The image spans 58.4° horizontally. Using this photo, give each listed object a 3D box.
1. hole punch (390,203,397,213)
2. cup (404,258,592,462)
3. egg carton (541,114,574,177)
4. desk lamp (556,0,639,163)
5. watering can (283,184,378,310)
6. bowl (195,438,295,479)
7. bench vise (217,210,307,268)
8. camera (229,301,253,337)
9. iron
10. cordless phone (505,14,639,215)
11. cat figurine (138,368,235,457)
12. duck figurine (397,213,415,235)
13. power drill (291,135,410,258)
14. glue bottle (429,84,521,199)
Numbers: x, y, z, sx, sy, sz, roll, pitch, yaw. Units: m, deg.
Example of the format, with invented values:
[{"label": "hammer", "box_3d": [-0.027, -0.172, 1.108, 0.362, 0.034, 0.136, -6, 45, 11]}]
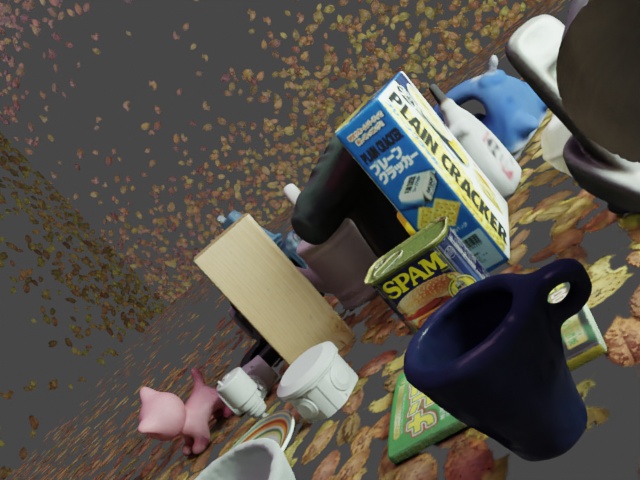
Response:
[{"label": "hole punch", "box_3d": [0.121, -0.078, 1.064, 0.101, 0.091, 0.108, -45, 10, -21]}, {"label": "cup", "box_3d": [0.122, 0.073, 0.337, 0.117, 0.095, 0.091, -39, 10, 13]}, {"label": "egg carton", "box_3d": [0.310, -0.133, 0.606, 0.150, 0.069, 0.107, -31, 14, 48]}, {"label": "desk lamp", "box_3d": [0.232, -0.093, 0.287, 0.203, 0.213, 0.117, -47, 11, -32]}, {"label": "watering can", "box_3d": [0.008, 0.003, 0.822, 0.173, 0.194, 0.100, -45, 10, -20]}, {"label": "bowl", "box_3d": [-0.069, 0.236, 0.425, 0.167, 0.075, 0.167, -40, 9, 8]}, {"label": "bench vise", "box_3d": [-0.105, 0.003, 1.208, 0.207, 0.220, 0.121, -37, 10, 25]}, {"label": "camera", "box_3d": [-0.100, 0.098, 1.117, 0.143, 0.101, 0.137, -34, 12, 38]}, {"label": "iron", "box_3d": [0.233, -0.178, 0.912, 0.119, 0.141, 0.257, -48, 11, -35]}, {"label": "cordless phone", "box_3d": [0.246, -0.124, 0.463, 0.148, 0.185, 0.094, -44, 10, -15]}, {"label": "cat figurine", "box_3d": [-0.196, 0.238, 0.803, 0.067, 0.118, 0.128, -30, 14, 49]}, {"label": "duck figurine", "box_3d": [0.143, -0.052, 0.867, 0.078, 0.086, 0.104, -46, 10, -25]}, {"label": "power drill", "box_3d": [0.077, -0.051, 0.745, 0.230, 0.208, 0.075, -46, 11, -29]}, {"label": "glue bottle", "box_3d": [0.198, -0.134, 0.751, 0.037, 0.173, 0.078, -34, 12, 36]}]
